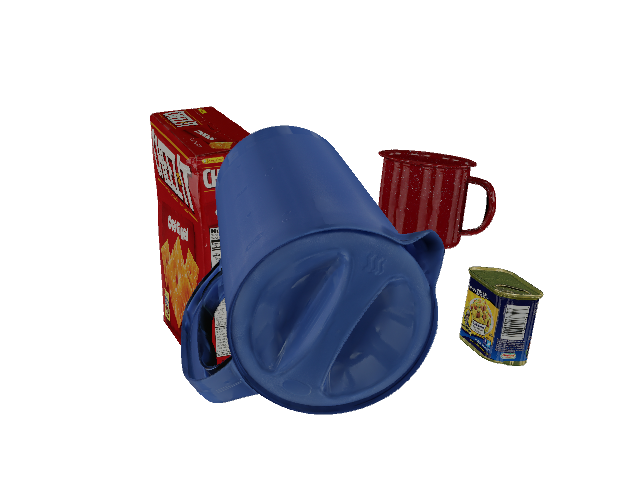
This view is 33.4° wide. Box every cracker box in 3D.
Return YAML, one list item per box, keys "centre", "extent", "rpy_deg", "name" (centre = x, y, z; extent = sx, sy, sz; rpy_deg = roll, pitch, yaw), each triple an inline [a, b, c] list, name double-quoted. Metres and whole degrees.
- centre: [-0.100, 0.002, 0.963]
  extent: [0.072, 0.214, 0.164]
  rpy_deg: [-9, 22, -20]
  name: "cracker box"

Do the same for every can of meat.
- centre: [0.199, 0.084, 1.194]
  extent: [0.057, 0.084, 0.102]
  rpy_deg: [4, 14, -18]
  name: "can of meat"

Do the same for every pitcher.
- centre: [-0.021, 0.011, 0.760]
  extent: [0.149, 0.145, 0.243]
  rpy_deg: [6, 23, -14]
  name: "pitcher"

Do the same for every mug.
- centre: [0.108, -0.037, 1.009]
  extent: [0.117, 0.081, 0.093]
  rpy_deg: [10, 12, 18]
  name: "mug"
